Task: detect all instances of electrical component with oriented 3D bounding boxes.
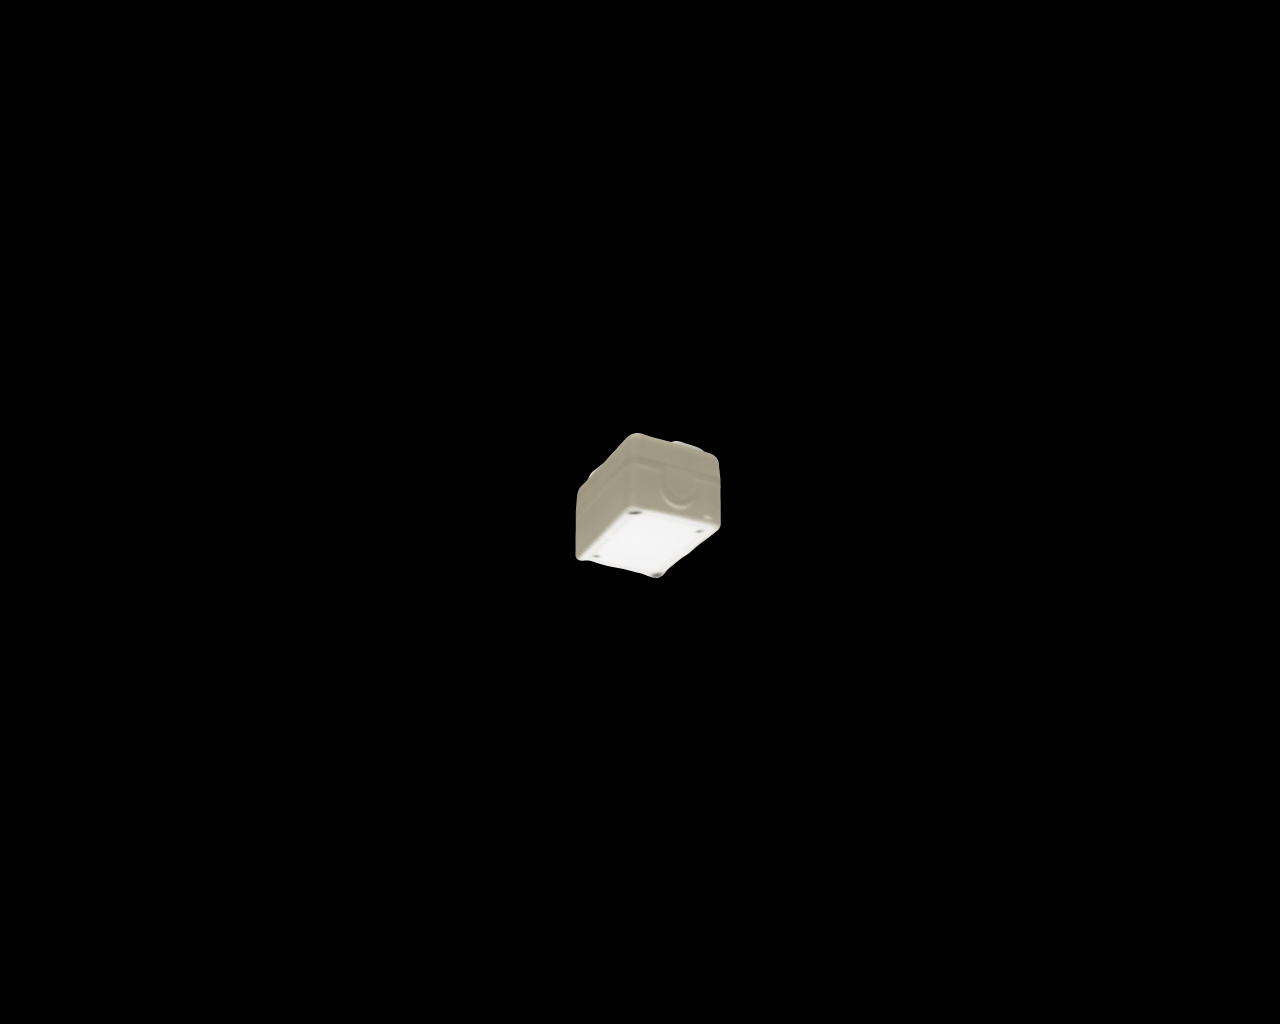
[{"bbox_3d":[0.001,-0.003,0.650,0.062,0.061,0.096,14,-32,-24],"label":"electrical component"}]
